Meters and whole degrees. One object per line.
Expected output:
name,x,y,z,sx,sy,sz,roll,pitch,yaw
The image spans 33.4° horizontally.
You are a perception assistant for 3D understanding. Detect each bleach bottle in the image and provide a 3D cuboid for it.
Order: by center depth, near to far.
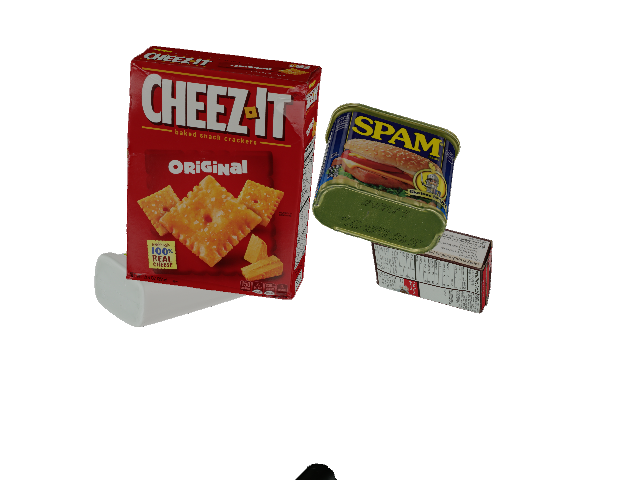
bleach bottle,-0.135,0.037,1.266,0.250,0.068,0.103,-13,30,-42

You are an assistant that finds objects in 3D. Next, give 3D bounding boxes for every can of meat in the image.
can of meat,0.048,-0.045,0.795,0.102,0.084,0.057,16,-40,-4

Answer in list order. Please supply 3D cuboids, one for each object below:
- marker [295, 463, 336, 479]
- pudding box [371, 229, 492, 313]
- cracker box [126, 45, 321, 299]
marker,-0.027,0.133,0.478,0.020,0.020,0.120,0,17,33
pudding box,0.108,0.022,1.028,0.113,0.039,0.090,13,-29,15
cracker box,-0.092,-0.060,0.985,0.164,0.214,0.072,8,23,7
